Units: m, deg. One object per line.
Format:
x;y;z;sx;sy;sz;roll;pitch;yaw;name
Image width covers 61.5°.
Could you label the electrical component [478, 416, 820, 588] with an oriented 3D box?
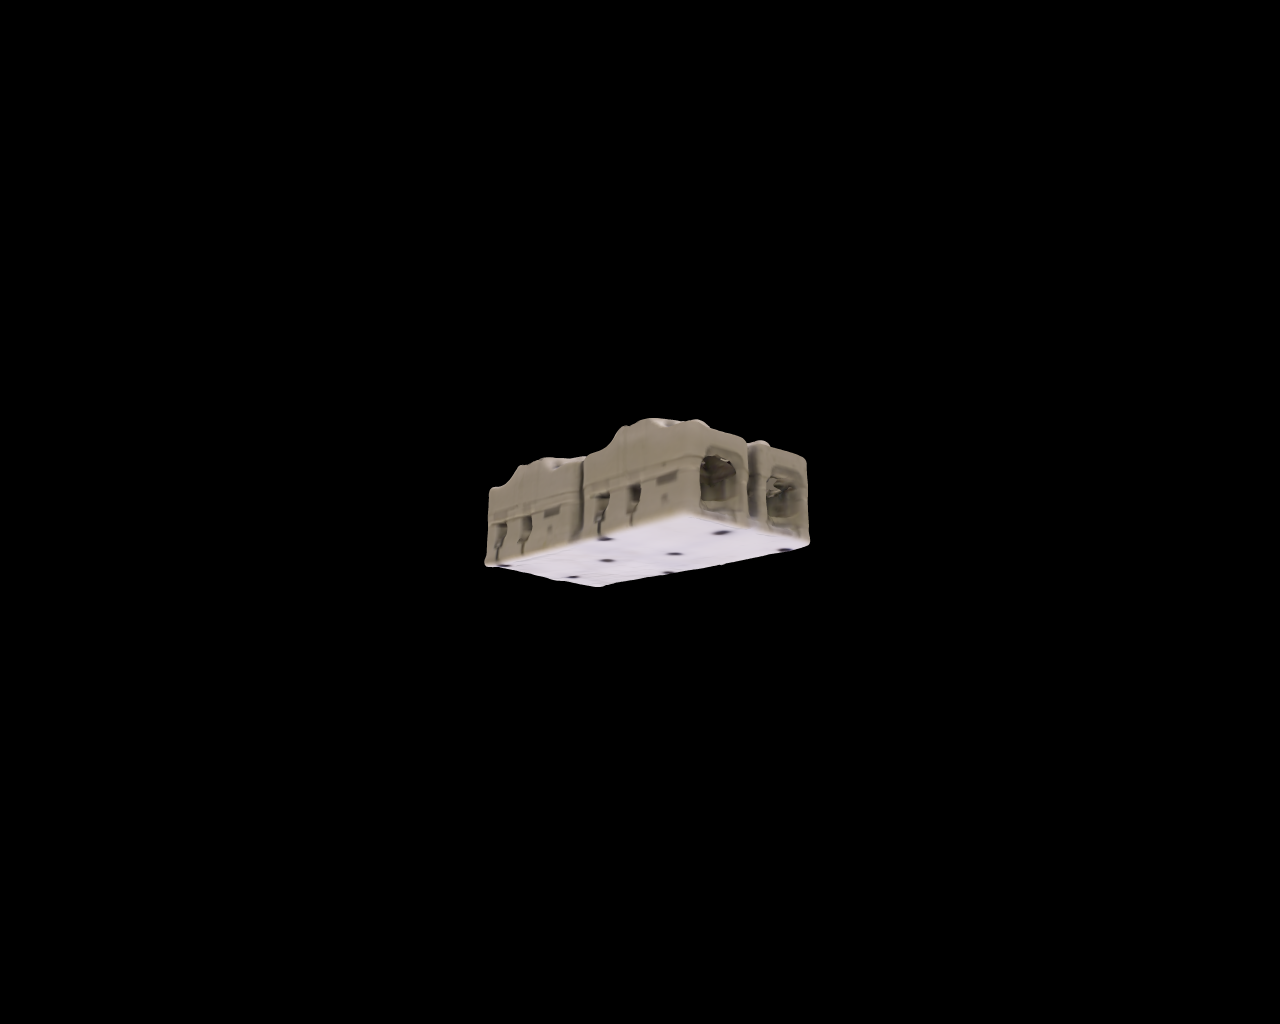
0.001;-0.003;0.650;0.105;0.060;0.186;14;-20;-42;electrical component
